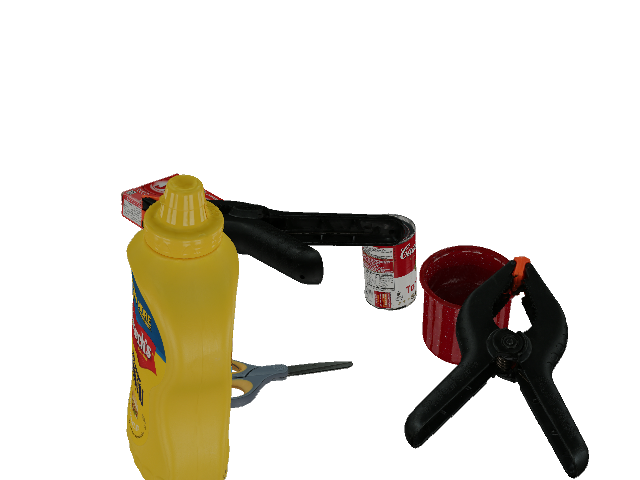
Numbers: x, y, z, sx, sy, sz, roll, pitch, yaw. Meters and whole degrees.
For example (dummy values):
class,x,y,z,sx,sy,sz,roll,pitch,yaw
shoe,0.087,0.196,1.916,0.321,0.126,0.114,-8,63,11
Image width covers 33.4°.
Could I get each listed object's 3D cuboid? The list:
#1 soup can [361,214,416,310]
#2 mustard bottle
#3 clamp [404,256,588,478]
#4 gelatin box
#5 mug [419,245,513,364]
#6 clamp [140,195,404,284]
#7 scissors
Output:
class,x,y,z,sx,sy,sz,roll,pitch,yaw
soup can,0.085,0.028,1.325,0.068,0.102,0.068,-3,33,2
mustard bottle,-0.077,0.048,0.590,0.058,0.192,0.096,-5,38,-17
clamp,0.121,0.085,0.748,0.120,0.171,0.039,6,-42,0
gelatin box,-0.139,-0.029,1.042,0.089,0.030,0.073,30,36,32
mug,0.136,0.057,1.025,0.093,0.081,0.117,-9,40,-9
clamp,-0.055,-0.006,0.829,0.210,0.036,0.164,8,13,18
scissors,-0.051,0.157,1.191,0.201,0.016,0.096,4,25,-13
